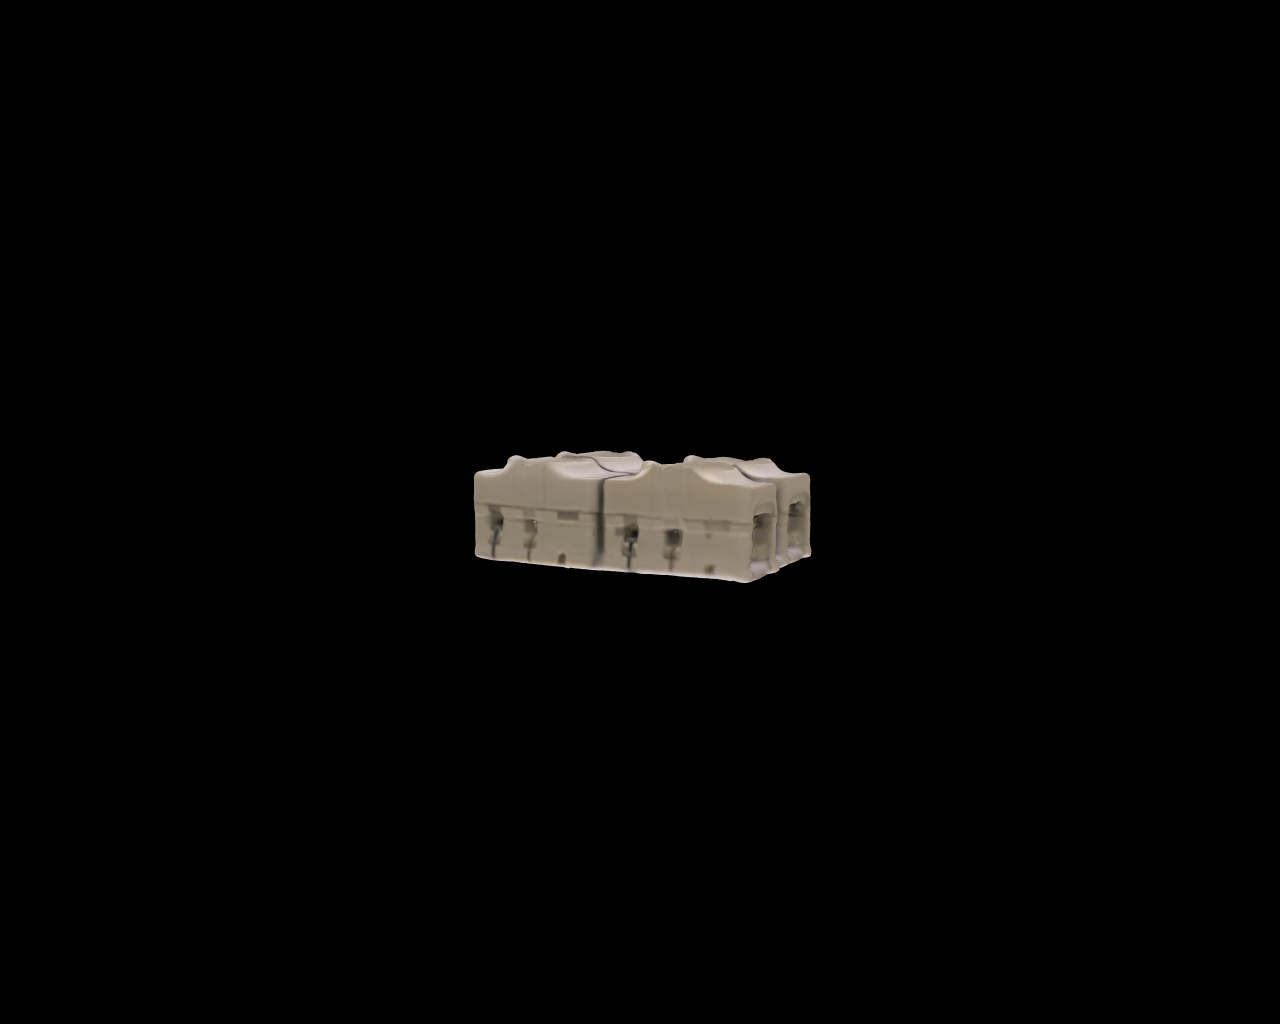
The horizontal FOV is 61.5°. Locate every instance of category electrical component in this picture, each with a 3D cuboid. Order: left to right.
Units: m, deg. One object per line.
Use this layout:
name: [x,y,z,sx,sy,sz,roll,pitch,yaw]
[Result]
electrical component: [0.001,-0.003,0.650,0.186,0.060,0.105,4,8,29]
